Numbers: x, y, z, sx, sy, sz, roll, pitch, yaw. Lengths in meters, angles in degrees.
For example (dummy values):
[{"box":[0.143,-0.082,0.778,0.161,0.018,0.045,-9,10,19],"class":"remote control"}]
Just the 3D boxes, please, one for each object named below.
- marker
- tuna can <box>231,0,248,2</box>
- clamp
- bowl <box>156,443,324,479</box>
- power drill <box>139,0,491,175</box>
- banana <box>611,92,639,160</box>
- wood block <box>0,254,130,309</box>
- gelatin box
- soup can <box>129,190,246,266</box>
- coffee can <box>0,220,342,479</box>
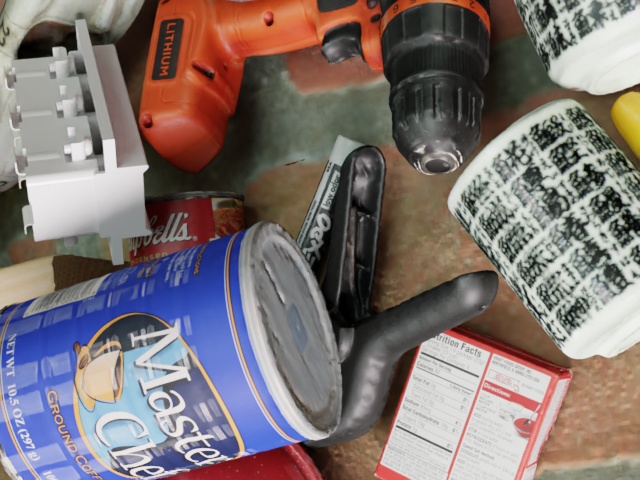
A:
[{"box":[-0.004,0.001,0.593,0.020,0.020,0.121,26,98,26],"class":"marker"},{"box":[-0.030,-0.167,0.554,0.086,0.033,0.086,-19,48,22],"class":"tuna can"},{"box":[0.024,0.050,0.546,0.120,0.039,0.172,46,122,50],"class":"clamp"},{"box":[-0.064,0.169,0.573,0.162,0.055,0.162,6,100,36],"class":"bowl"},{"box":[-0.002,-0.094,0.549,0.188,0.057,0.184,-14,53,26],"class":"power drill"},{"box":[0.225,-0.029,0.469,0.198,0.037,0.069,5,72,27],"class":"banana"},{"box":[-0.208,0.075,0.654,0.206,0.090,0.090,-13,79,26],"class":"wood block"},{"box":[0.077,0.093,0.539,0.073,0.030,0.089,21,95,28],"class":"gelatin box"},{"box":[-0.071,0.029,0.599,0.069,0.068,0.102,-10,82,27],"class":"soup can"},{"box":[-0.072,0.060,0.506,0.140,0.102,0.103,-18,78,15],"class":"coffee can"}]
